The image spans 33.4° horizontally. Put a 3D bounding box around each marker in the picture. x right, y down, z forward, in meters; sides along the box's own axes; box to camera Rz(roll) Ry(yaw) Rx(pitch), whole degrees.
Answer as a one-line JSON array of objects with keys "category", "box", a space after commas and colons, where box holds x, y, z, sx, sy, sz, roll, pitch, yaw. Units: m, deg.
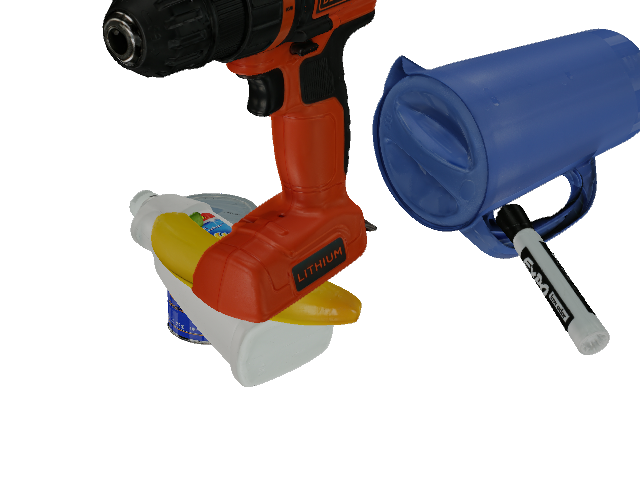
[{"category": "marker", "box": [0.134, 0.018, 0.629, 0.020, 0.020, 0.121, 0, 39, -21]}]

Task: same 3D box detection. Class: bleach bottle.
[{"category": "bleach bottle", "box": [-0.101, 0.025, 0.944, 0.102, 0.068, 0.251, -20, 41, -33]}]

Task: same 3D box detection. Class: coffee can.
[{"category": "coffee can", "box": [-0.121, 0.030, 1.187, 0.103, 0.140, 0.103, 1, 23, -1]}]

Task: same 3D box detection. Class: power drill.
[{"category": "power drill", "box": [-0.027, -0.056, 0.520, 0.057, 0.188, 0.184, 25, 38, 31]}]

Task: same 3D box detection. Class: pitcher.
[{"category": "pitcher", "box": [0.178, -0.096, 0.917, 0.242, 0.149, 0.145, -22, 35, -33]}]

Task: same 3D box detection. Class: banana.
[{"category": "banana", "box": [-0.058, 0.014, 0.700, 0.069, 0.037, 0.198, -19, 31, -33]}]
